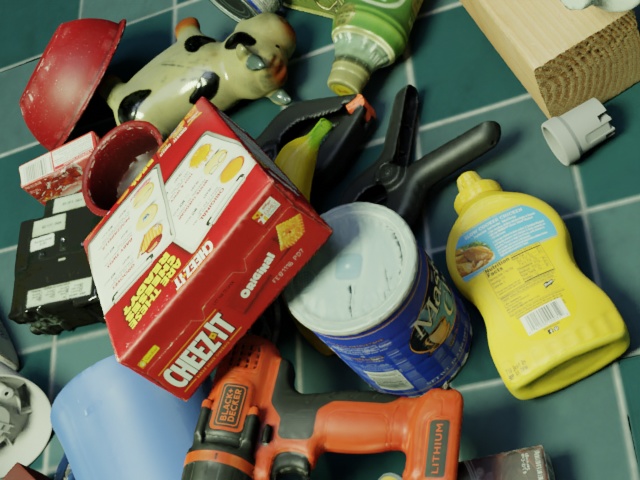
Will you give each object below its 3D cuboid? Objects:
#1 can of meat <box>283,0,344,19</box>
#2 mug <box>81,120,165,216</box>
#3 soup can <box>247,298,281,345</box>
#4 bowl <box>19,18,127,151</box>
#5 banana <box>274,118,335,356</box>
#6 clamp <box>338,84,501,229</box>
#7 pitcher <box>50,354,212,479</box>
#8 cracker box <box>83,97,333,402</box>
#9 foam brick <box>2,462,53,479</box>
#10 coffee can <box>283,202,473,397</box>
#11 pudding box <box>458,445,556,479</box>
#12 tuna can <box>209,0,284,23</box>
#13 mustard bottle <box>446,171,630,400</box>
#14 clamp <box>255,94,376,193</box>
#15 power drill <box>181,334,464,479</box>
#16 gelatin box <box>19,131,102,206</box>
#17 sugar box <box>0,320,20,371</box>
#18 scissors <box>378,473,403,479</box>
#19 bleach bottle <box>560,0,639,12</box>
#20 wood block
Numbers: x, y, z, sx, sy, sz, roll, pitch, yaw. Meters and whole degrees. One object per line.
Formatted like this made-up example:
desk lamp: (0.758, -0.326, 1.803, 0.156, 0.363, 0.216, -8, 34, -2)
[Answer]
can of meat: (0.005, -0.272, 1.054, 0.102, 0.057, 0.084, 21, 72, 33)
mug: (-0.142, -0.053, 0.955, 0.117, 0.081, 0.093, -22, 57, 24)
soup can: (-0.093, 0.066, 0.908, 0.102, 0.068, 0.068, 7, 67, 30)
bowl: (-0.256, -0.164, 1.071, 0.162, 0.055, 0.162, -51, 22, 30)
banana: (-0.016, -0.001, 0.900, 0.070, 0.037, 0.198, -12, 80, 56)
clamp: (0.075, -0.051, 0.903, 0.120, 0.039, 0.171, 20, 78, 50)
pitcher: (-0.113, 0.215, 0.807, 0.144, 0.149, 0.243, -16, 55, -19)
cracker box: (-0.094, -0.001, 0.811, 0.164, 0.072, 0.214, -50, 29, 6)
foam brick: (-0.252, 0.238, 0.902, 0.053, 0.051, 0.078, 32, 80, 36)
coffee can: (0.046, 0.049, 0.803, 0.103, 0.140, 0.103, -12, 59, 20)
pudding box: (0.125, 0.208, 0.739, 0.090, 0.039, 0.113, -16, 57, 20)
tuna can: (-0.081, -0.247, 1.064, 0.086, 0.086, 0.033, 29, 81, 35)
mustard bottle: (0.150, 0.021, 0.818, 0.096, 0.058, 0.192, -29, 55, 8)
clamp: (-0.047, -0.073, 0.981, 0.210, 0.036, 0.165, -38, 54, 8)
power drill: (0.000, 0.156, 0.731, 0.188, 0.057, 0.184, 7, 55, 8)
gelatin box: (-0.236, -0.061, 1.046, 0.089, 0.073, 0.030, -23, 57, 12)
sugar box: (-0.378, 0.137, 1.025, 0.176, 0.048, 0.093, -36, 54, 0)
scissors: (0.073, 0.233, 0.723, 0.202, 0.016, 0.096, 31, 99, 53)
bleach bottle: (0.286, -0.229, 0.818, 0.250, 0.068, 0.103, -29, 50, -25)
wood block: (0.180, -0.206, 0.909, 0.091, 0.090, 0.206, -32, 54, 7)
